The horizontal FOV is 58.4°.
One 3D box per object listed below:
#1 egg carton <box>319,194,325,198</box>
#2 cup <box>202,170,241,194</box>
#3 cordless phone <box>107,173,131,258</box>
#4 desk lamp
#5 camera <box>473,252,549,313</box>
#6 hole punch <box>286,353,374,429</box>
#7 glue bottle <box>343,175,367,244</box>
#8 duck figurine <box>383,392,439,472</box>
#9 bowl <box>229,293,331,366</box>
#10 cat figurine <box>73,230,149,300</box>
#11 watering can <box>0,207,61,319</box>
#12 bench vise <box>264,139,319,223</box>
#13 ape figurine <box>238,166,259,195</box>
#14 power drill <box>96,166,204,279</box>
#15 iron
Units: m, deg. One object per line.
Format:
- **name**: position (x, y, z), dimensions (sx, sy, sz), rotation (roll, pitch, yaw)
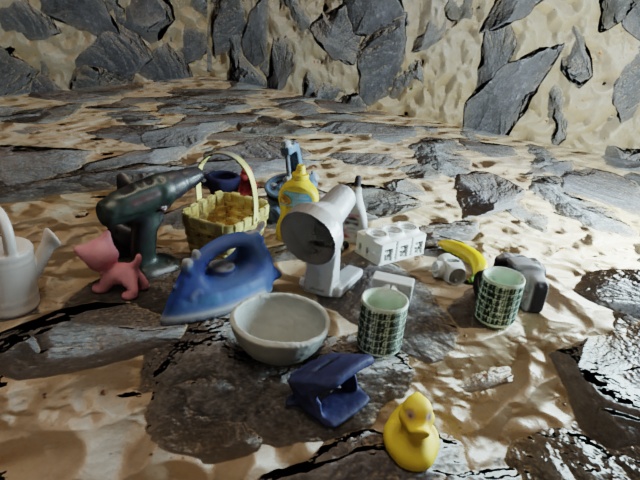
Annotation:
- **egg carton**: position (0.047, -0.077, 1.522), dimensions (0.107, 0.069, 0.149), rotation (-9, 27, -30)
- **cup**: position (-0.274, -0.132, 1.543), dimensions (0.118, 0.095, 0.091), rotation (4, 24, -5)
- **cordless phone**: position (-0.424, -0.067, 1.245), dimensions (0.094, 0.185, 0.147), rotation (-13, 30, -36)
- **desk lamp**: position (0.011, 0.004, 1.148), dimensions (0.117, 0.214, 0.204), rotation (16, 26, 22)
- **camera**: position (0.392, 0.078, 1.208), dimensions (0.137, 0.101, 0.143), rotation (1, 24, -11)
- **hole punch**: position (0.013, 0.205, 0.843), dimensions (0.100, 0.091, 0.109), rotation (23, 29, 35)
- **glue bottle**: position (0.082, -0.076, 1.397), dimensions (0.078, 0.173, 0.037), rotation (7, 24, 2)
- **duck figurine**: position (0.128, 0.247, 0.780), dimensions (0.077, 0.086, 0.104), rotation (5, 24, -2)
- **bowl**: position (-0.067, 0.158, 0.952), dimensions (0.167, 0.075, 0.167), rotation (5, 24, -2)
- **cat figurine**: position (-0.395, 0.042, 1.088), dimensions (0.127, 0.118, 0.067), rotation (9, 24, 8)
- **watering can**: position (-0.544, 0.026, 0.994), dimensions (0.100, 0.194, 0.173), rotation (13, 25, 17)
- **bench vise**: position (-0.075, -0.171, 1.520), dimensions (0.121, 0.220, 0.207), rotation (10, 24, 10)
- **ape figurine**: position (-0.213, -0.167, 1.641), dimensions (0.077, 0.092, 0.076), rotation (10, 24, 9)
- **power drill**: position (-0.336, -0.037, 1.168), dimensions (0.075, 0.208, 0.230), rotation (25, 30, 38)
- **iron**: position (-0.190, 0.055, 1.076), dimensions (0.118, 0.141, 0.259), rotation (23, 29, 34)
